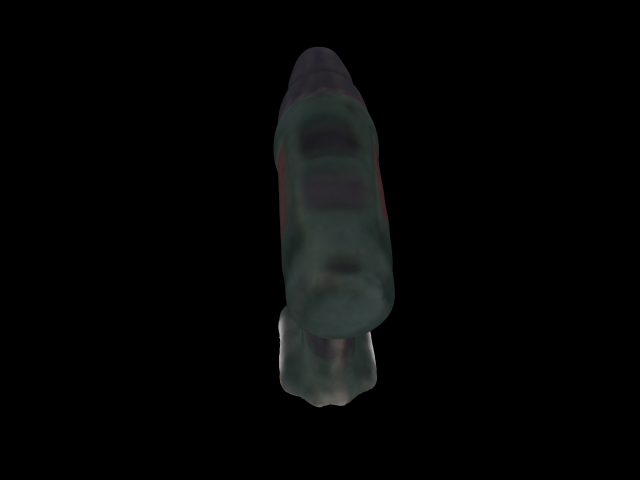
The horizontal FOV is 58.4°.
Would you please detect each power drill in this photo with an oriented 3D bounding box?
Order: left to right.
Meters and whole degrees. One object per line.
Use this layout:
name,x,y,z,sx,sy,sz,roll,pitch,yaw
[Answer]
power drill,0.004,0.001,0.400,0.075,0.208,0.229,-3,37,-4
